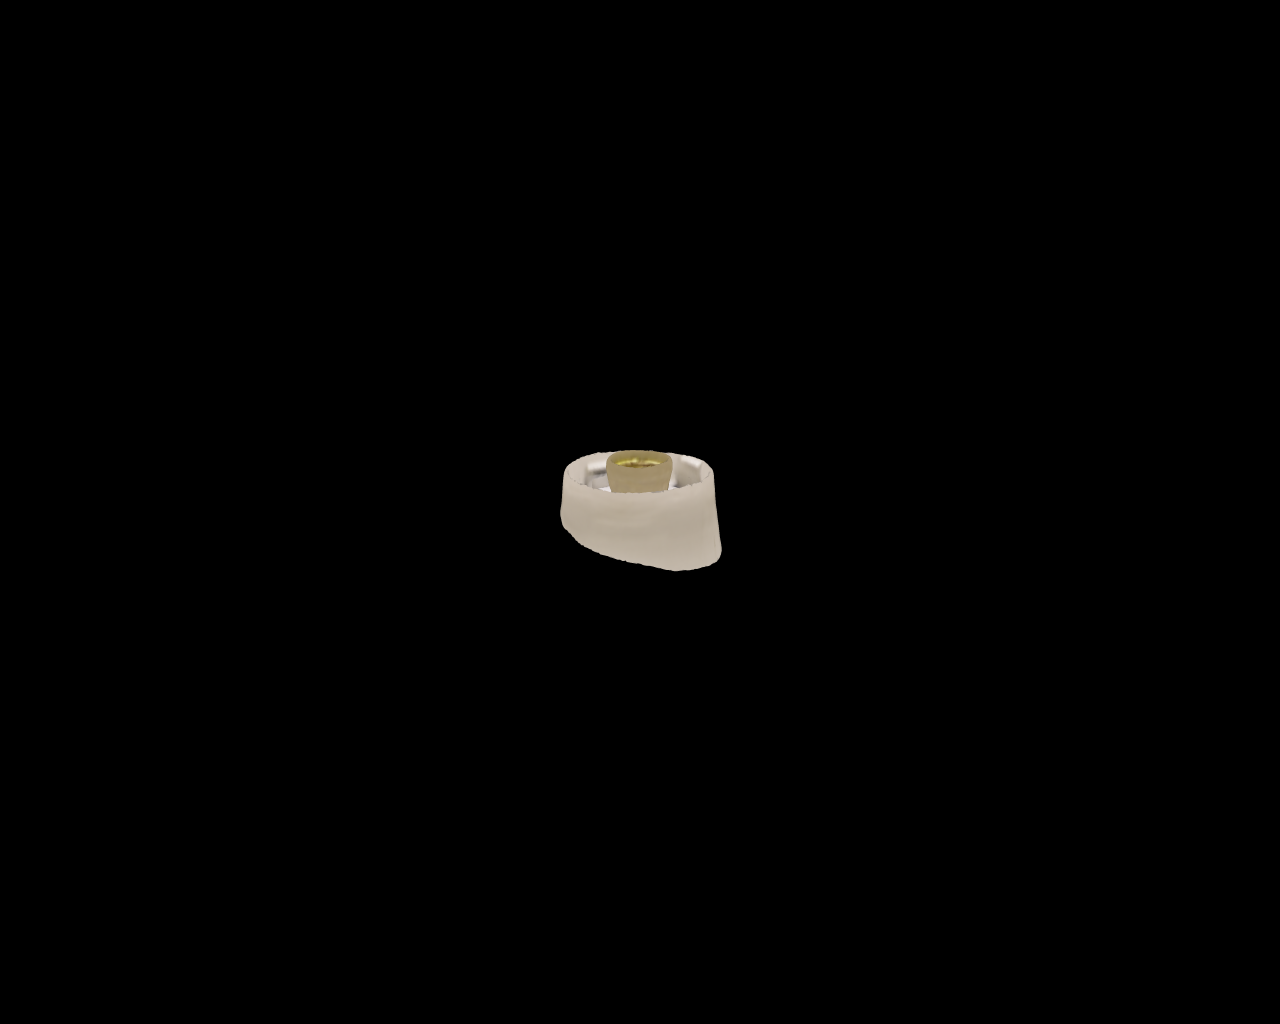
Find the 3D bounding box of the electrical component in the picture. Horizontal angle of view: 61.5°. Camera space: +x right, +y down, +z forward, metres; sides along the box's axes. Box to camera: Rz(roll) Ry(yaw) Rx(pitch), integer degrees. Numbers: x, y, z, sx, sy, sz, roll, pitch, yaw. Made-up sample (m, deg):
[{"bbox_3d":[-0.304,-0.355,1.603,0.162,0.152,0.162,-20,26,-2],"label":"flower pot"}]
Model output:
[{"bbox_3d":[0.001,-0.003,0.650,0.099,0.064,0.099,0,18,0],"label":"electrical component"}]
